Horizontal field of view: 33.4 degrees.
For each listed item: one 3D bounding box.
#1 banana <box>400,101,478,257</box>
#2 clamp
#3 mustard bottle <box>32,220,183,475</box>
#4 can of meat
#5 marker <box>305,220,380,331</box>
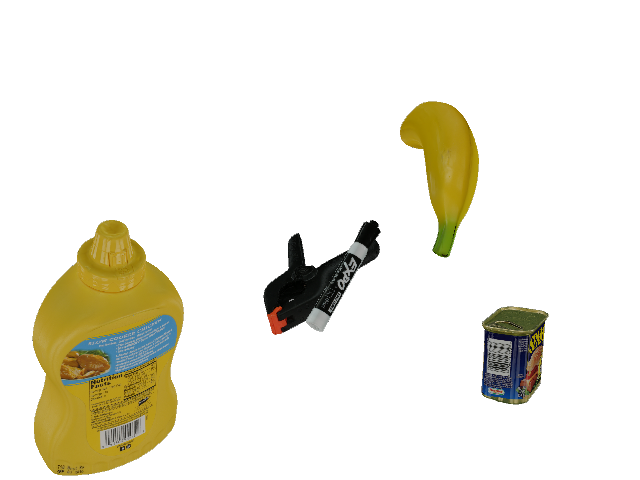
[{"bbox_3d":[0.084,-0.066,0.784,0.037,0.070,0.198,26,26,-14],"label":"banana"},{"bbox_3d":[-0.004,0.045,1.232,0.120,0.039,0.171,-7,35,26],"label":"clamp"},{"bbox_3d":[-0.136,0.066,0.684,0.096,0.192,0.058,-16,47,-29],"label":"mustard bottle"},{"bbox_3d":[0.214,0.126,1.181,0.058,0.084,0.102,7,12,24],"label":"can of meat"},{"bbox_3d":[0.023,0.032,1.021,0.020,0.121,0.020,28,-18,10],"label":"marker"}]
